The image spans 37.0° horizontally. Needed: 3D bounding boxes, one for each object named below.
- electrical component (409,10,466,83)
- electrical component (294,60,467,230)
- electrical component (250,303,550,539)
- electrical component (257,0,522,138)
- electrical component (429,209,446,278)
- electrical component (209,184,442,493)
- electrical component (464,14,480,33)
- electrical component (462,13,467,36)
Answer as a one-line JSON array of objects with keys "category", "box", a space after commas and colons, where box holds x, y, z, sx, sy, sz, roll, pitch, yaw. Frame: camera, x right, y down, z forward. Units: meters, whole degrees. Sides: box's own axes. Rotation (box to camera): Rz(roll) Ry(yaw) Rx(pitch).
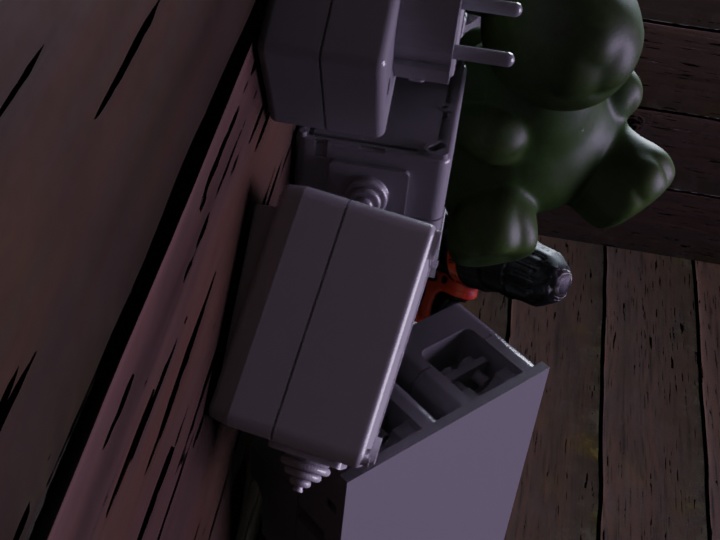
[{"category": "electrical component", "box": [0.017, -0.136, 0.412, 0.113, 0.057, 0.078, 93, 8, -58]}, {"category": "electrical component", "box": [0.008, -0.046, 0.459, 0.096, 0.062, 0.061, -76, 174, -50]}, {"category": "electrical component", "box": [0.010, 0.114, 0.486, 0.105, 0.060, 0.186, -24, 138, -32]}, {"category": "electrical component", "box": [0.013, -0.081, 0.345, 0.047, 0.077, 0.065, 88, 12, -70]}, {"category": "electrical component", "box": [0.026, -0.063, 0.667, 0.150, 0.062, 0.089, 86, 14, -72]}, {"category": "electrical component", "box": [-0.015, 0.026, 0.366, 0.061, 0.061, 0.096, 72, 35, -80]}, {"category": "electrical component", "box": [0.068, -0.192, 0.880, 0.063, 0.079, 0.121, -119, -154, -45]}, {"category": "electrical component", "box": [0.047, -0.183, 0.714, 0.078, 0.058, 0.057, -69, 171, -68]}]
